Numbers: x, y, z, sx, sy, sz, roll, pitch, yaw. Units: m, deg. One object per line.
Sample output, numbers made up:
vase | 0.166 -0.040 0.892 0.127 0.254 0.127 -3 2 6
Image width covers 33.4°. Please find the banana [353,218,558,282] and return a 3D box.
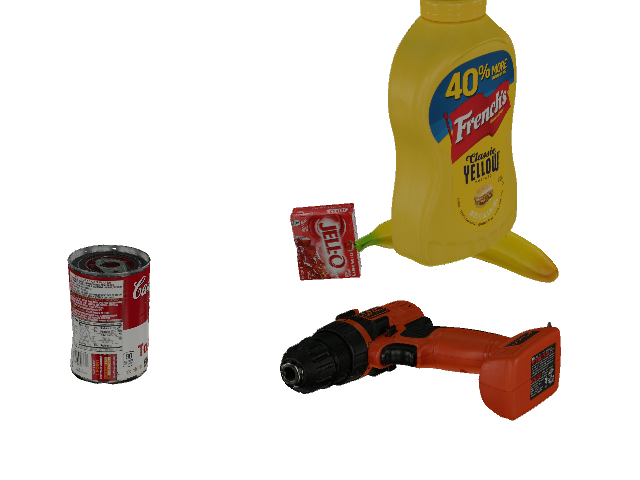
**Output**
banana | 0.136 0.005 1.044 0.198 0.037 0.069 7 46 17

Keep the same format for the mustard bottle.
mustard bottle | 0.086 -0.085 0.690 0.096 0.192 0.058 -23 32 -32

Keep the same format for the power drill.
power drill | 0.084 0.095 0.859 0.188 0.057 0.184 9 16 34

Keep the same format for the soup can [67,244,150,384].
soup can | -0.180 0.063 0.906 0.068 0.102 0.068 4 19 -1

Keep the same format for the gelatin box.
gelatin box | 0.007 0.002 1.256 0.073 0.089 0.030 -3 29 9
